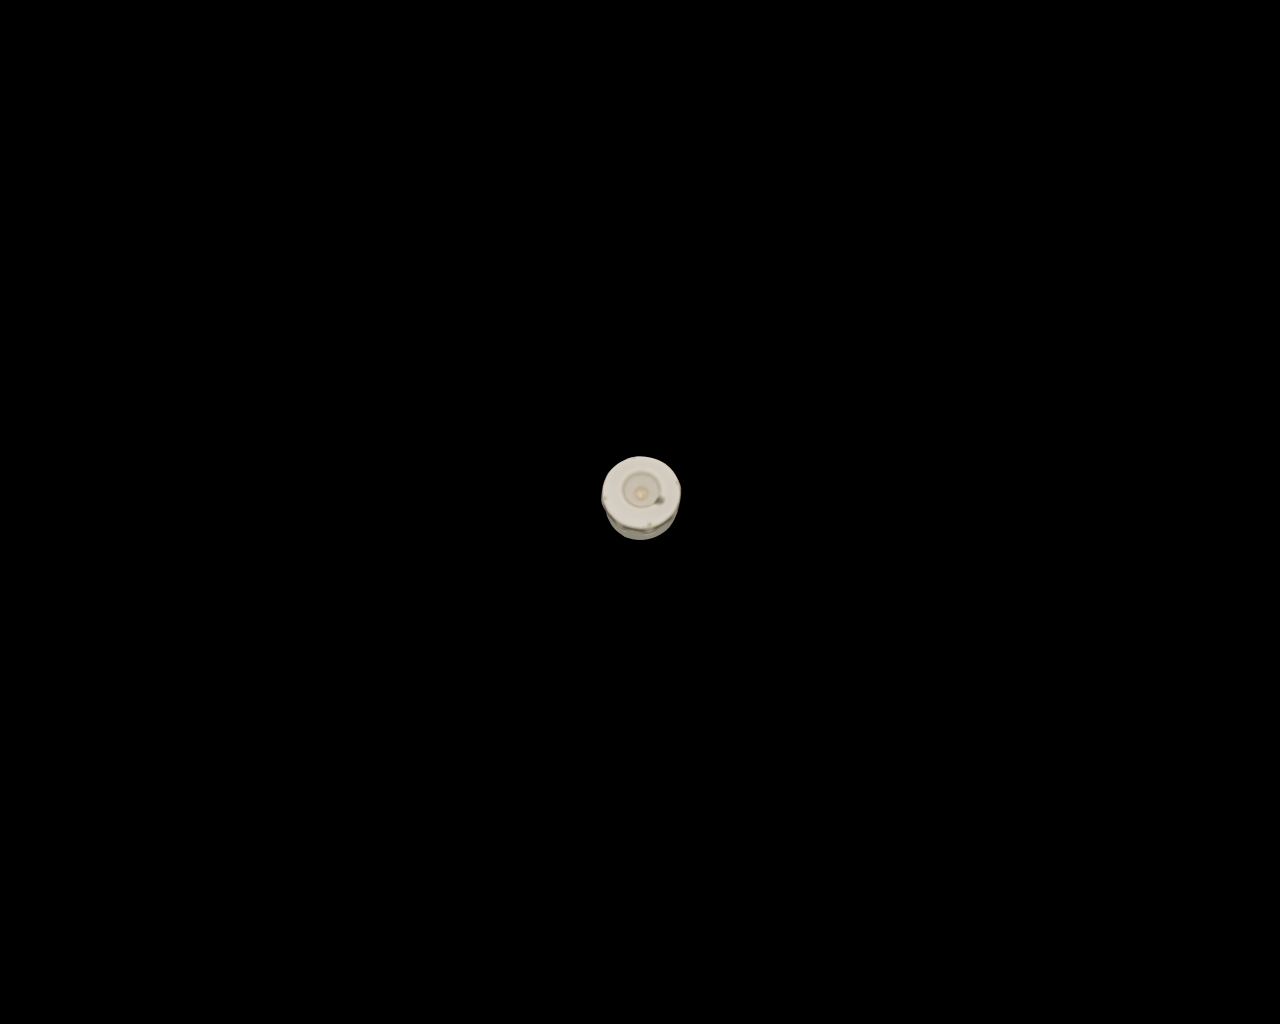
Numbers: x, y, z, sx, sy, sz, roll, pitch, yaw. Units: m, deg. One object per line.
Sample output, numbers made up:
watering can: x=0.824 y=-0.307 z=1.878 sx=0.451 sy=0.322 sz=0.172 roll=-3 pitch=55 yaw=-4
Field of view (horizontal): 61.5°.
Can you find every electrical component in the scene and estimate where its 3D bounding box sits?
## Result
electrical component: x=0.001 y=-0.003 z=0.650 sx=0.048 sy=0.048 sz=0.062 roll=0 pitch=-21 yaw=0
